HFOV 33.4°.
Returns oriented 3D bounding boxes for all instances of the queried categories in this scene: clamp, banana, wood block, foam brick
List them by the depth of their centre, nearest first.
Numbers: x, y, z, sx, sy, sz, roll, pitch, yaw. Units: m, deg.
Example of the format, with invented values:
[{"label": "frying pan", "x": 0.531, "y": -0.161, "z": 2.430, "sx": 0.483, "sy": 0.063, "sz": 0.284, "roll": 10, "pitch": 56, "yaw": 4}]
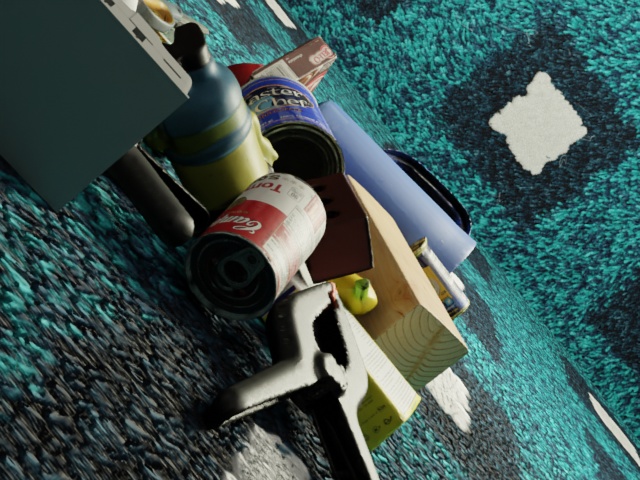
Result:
[{"label": "clamp", "x": 0.003, "y": 0.106, "z": 0.714, "sx": 0.164, "sy": 0.036, "sz": 0.210, "roll": 50, "pitch": 23, "yaw": -18}, {"label": "clamp", "x": -0.138, "y": -0.060, "z": 0.746, "sx": 0.171, "sy": 0.039, "sz": 0.120, "roll": 50, "pitch": -3, "yaw": 5}, {"label": "foam brick", "x": 0.007, "y": -0.011, "z": 0.854, "sx": 0.078, "sy": 0.053, "sz": 0.051, "roll": -117, "pitch": -166, "yaw": -56}, {"label": "banana", "x": -0.002, "y": 0.018, "z": 0.954, "sx": 0.198, "sy": 0.037, "sz": 0.069, "roll": 37, "pitch": -36, "yaw": 48}, {"label": "wood block", "x": 0.048, "y": 0.044, "z": 1.014, "sx": 0.090, "sy": 0.091, "sz": 0.206, "roll": 42, "pitch": 14, "yaw": -39}]

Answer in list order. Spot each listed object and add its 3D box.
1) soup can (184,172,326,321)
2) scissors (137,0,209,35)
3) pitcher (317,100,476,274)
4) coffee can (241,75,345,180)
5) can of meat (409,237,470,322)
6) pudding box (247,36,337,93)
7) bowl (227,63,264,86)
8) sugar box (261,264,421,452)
[{"label": "soup can", "x": -0.043, "y": 0.002, "z": 0.753, "sx": 0.068, "sy": 0.069, "sz": 0.102, "roll": 49, "pitch": 34, "yaw": -8}, {"label": "scissors", "x": -0.153, "y": -0.227, "z": 0.994, "sx": 0.096, "sy": 0.016, "sz": 0.201, "roll": 50, "pitch": 11, "yaw": -6}, {"label": "pitcher", "x": 0.058, "y": -0.043, "z": 1.216, "sx": 0.243, "sy": 0.145, "sz": 0.149, "roll": 48, "pitch": 10, "yaw": 1}, {"label": "coffee can", "x": -0.038, "y": -0.096, "z": 1.072, "sx": 0.102, "sy": 0.103, "sz": 0.140, "roll": 45, "pitch": 11, "yaw": -27}, {"label": "can of meat", "x": 0.094, "y": 0.061, "z": 1.117, "sx": 0.084, "sy": 0.102, "sz": 0.057, "roll": 53, "pitch": 12, "yaw": -4}, {"label": "pudding box", "x": -0.043, "y": -0.178, "z": 1.229, "sx": 0.039, "sy": 0.113, "sz": 0.090, "roll": 52, "pitch": -32, "yaw": 7}, {"label": "bowl", "x": -0.065, "y": -0.167, "z": 1.331, "sx": 0.162, "sy": 0.055, "sz": 0.162, "roll": 49, "pitch": 11, "yaw": -14}, {"label": "sugar box", "x": 0.005, "y": 0.079, "z": 0.851, "sx": 0.176, "sy": 0.048, "sz": 0.093, "roll": 49, "pitch": 11, "yaw": 6}]
